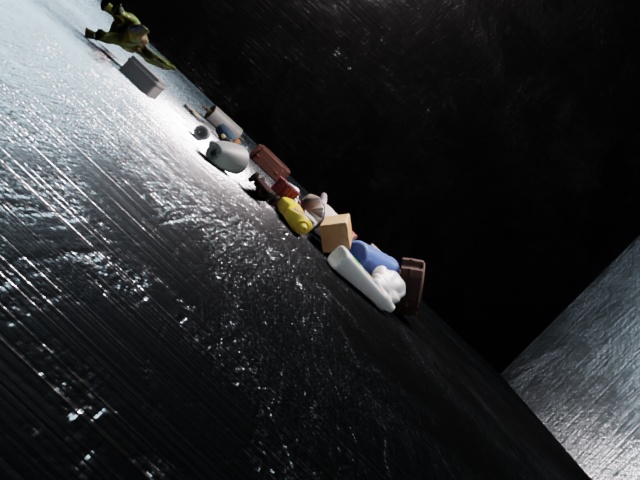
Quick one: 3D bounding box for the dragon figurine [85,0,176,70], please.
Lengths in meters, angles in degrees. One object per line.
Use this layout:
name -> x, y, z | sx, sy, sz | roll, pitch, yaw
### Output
dragon figurine -> -0.511, -0.563, 1.474 | 0.415, 0.122, 0.241 | 31, 5, 38

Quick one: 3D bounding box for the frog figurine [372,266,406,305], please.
frog figurine -> 0.211, 0.144, 1.677 | 0.122, 0.140, 0.156 | -20, -29, 8

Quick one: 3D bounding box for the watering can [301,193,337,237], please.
watering can -> 0.006, -0.098, 1.953 | 0.103, 0.356, 0.221 | -34, -43, 16
